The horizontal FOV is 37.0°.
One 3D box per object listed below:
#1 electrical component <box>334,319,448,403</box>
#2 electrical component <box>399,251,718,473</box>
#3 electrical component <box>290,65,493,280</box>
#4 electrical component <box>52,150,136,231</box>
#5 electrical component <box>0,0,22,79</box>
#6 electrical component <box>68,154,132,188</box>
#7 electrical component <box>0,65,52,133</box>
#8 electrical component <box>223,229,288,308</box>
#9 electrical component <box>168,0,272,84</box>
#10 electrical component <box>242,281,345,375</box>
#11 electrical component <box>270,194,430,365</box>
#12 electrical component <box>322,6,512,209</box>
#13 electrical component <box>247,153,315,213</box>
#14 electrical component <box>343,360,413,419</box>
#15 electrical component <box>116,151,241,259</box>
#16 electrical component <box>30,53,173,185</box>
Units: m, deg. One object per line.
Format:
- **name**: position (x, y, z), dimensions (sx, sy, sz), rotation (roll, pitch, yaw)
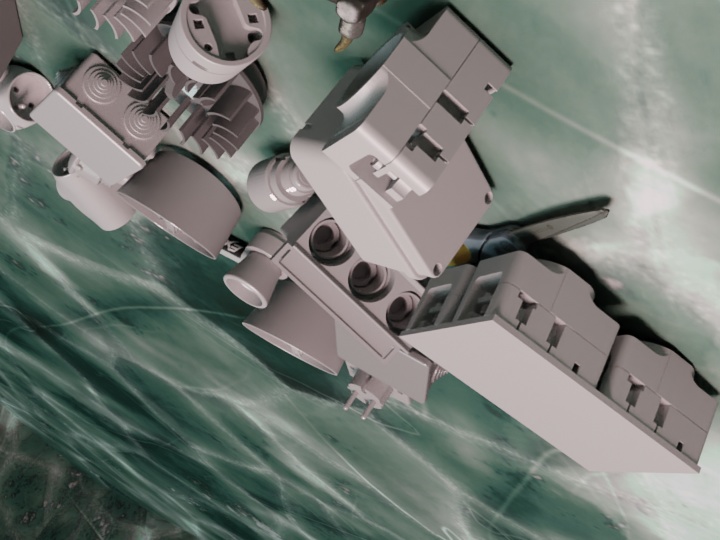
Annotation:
- **electrical component**: position (0.029, 0.057, 0.894), dimensions (0.100, 0.048, 0.099), rotation (28, 157, 14)
- **electrical component**: position (0.135, 0.063, 0.719), dimensions (0.186, 0.060, 0.105), rotation (36, 156, -20)
- **electrical component**: position (0.022, -0.057, 0.637), dimensions (0.057, 0.078, 0.113), rotation (17, 152, 43)
- **electrical component**: position (-0.262, -0.081, 1.024), dimensions (0.079, 0.044, 0.077), rotation (14, 150, 40)
- **electrical component**: position (-0.306, -0.176, 0.826), dimensions (0.048, 0.099, 0.099), rotation (22, 158, -3)
- **electrical component**: position (-0.222, -0.093, 0.949), dimensions (0.062, 0.048, 0.048), rotation (32, 159, -11)
- **electrical component**: position (-0.316, -0.163, 0.935), dimensions (0.077, 0.044, 0.079), rotation (9, 147, 46)
- **electrical component**: position (-0.084, -0.002, 0.925), dimensions (0.045, 0.055, 0.045), rotation (29, 157, 13)
- **electrical component**: position (-0.086, -0.142, 0.647), dimensions (0.055, 0.055, 0.047), rotation (40, 161, -13)
- **electrical component**: position (-0.054, 0.058, 0.991), dimensions (0.099, 0.064, 0.099), rotation (29, 157, 13)
- **electrical component**: position (0.000, 0.000, 0.798), dimensions (0.121, 0.078, 0.063), rotation (44, 178, -21)
- **electrical component**: position (0.026, -0.086, 0.556), dimensions (0.056, 0.089, 0.050), rotation (41, 157, -14)
- **electrical component**: position (-0.050, -0.064, 0.771), dimensions (0.040, 0.040, 0.078), rotation (43, 156, -21)
- **electrical component**: position (0.014, 0.098, 0.960), dimensions (0.066, 0.076, 0.047), rotation (25, 156, 22)
- **electrical component**: position (-0.152, -0.051, 0.906), dimensions (0.099, 0.064, 0.099), rotation (29, 157, 13)
- **electrical component**: position (-0.207, -0.120, 0.863), dimensions (0.100, 0.048, 0.100), rotation (42, 157, -19)
